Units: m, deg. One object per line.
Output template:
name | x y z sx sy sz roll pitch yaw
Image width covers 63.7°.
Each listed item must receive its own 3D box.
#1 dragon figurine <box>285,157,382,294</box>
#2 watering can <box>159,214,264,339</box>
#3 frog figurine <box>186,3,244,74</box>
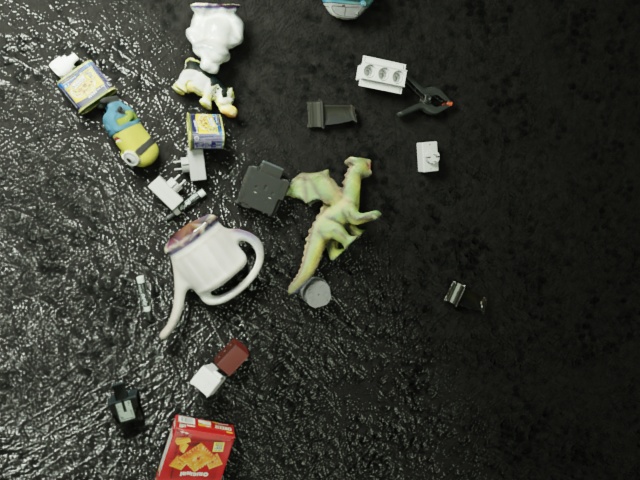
dragon figurine | 0.004 -0.070 1.392 0.412 0.121 0.243 -41 88 -8
watering can | -0.311 0.080 1.305 0.349 0.104 0.222 -37 104 -8
frog figurine | -0.252 -0.486 1.248 0.138 0.124 0.157 -9 112 -29
